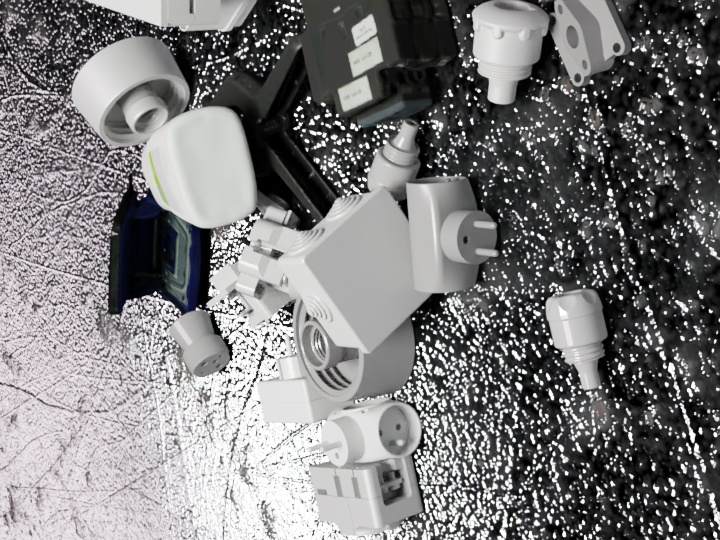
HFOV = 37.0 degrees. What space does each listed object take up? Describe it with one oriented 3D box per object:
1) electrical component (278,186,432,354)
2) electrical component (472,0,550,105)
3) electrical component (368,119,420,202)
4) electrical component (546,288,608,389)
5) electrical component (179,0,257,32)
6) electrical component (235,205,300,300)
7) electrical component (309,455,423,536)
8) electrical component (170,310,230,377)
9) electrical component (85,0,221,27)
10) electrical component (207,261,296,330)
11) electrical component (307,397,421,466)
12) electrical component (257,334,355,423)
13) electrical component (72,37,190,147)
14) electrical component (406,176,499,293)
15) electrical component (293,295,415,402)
[{"bbox_3d":[0.000,0.000,0.787,0.099,0.100,0.048,55,155,-18],"label":"electrical component"},{"bbox_3d":[0.092,-0.136,0.678,0.048,0.048,0.062,37,134,43],"label":"electrical component"},{"bbox_3d":[0.029,-0.082,0.791,0.035,0.035,0.061,49,134,35],"label":"electrical component"},{"bbox_3d":[0.139,0.044,0.675,0.035,0.035,0.061,-10,95,55],"label":"electrical component"},{"bbox_3d":[-0.135,-0.274,0.942,0.078,0.057,0.113,-42,66,51],"label":"electrical component"},{"bbox_3d":[-0.062,-0.008,0.907,0.057,0.058,0.078,20,82,16],"label":"electrical component"},{"bbox_3d":[0.005,0.185,0.891,0.089,0.050,0.055,-12,90,55],"label":"electrical component"},{"bbox_3d":[-0.163,0.075,1.097,0.055,0.045,0.045,57,140,27],"label":"electrical component"},{"bbox_3d":[-0.172,-0.259,0.891,0.150,0.062,0.089,29,122,47],"label":"electrical component"},{"bbox_3d":[-0.092,0.015,0.960,0.063,0.081,0.042,53,144,-3],"label":"electrical component"},{"bbox_3d":[-0.005,0.133,0.862,0.077,0.079,0.044,-14,89,55],"label":"electrical component"},{"bbox_3d":[-0.052,0.092,0.945,0.083,0.047,0.075,-11,91,55],"label":"electrical component"},{"bbox_3d":[-0.218,-0.167,1.052,0.060,0.108,0.108,55,139,20],"label":"electrical component"},{"bbox_3d":[0.068,-0.024,0.746,0.079,0.043,0.077,9,108,53],"label":"electrical component"},{"bbox_3d":[-0.013,0.055,0.867,0.108,0.060,0.108,21,117,50],"label":"electrical component"}]
